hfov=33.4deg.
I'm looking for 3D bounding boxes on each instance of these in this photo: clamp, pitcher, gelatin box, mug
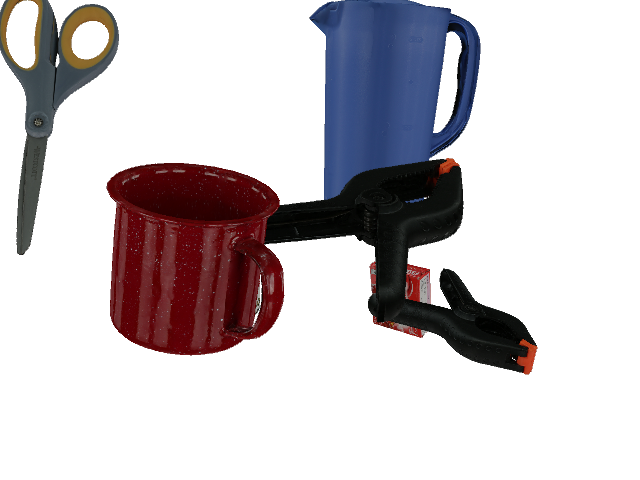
[{"bbox_3d":[0.145,0.076,1.046,0.172,0.039,0.120,27,38,32],"label":"clamp"},{"bbox_3d":[0.075,-0.138,1.152,0.149,0.243,0.144,10,13,29],"label":"pitcher"},{"bbox_3d":[0.030,-0.017,0.774,0.165,0.036,0.209,19,33,27],"label":"clamp"},{"bbox_3d":[0.101,0.072,1.348,0.073,0.089,0.030,15,33,33],"label":"gelatin box"},{"bbox_3d":[-0.064,0.014,0.583,0.117,0.081,0.093,24,26,34],"label":"mug"}]

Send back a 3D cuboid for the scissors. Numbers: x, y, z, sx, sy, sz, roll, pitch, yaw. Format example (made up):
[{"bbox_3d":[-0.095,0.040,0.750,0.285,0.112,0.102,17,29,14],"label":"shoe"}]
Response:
[{"bbox_3d":[-0.184,-0.093,0.770,0.096,0.202,0.016,-10,-14,-11],"label":"scissors"}]

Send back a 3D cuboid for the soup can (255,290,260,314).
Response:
[{"bbox_3d":[-0.088,0.016,0.949,0.068,0.102,0.068,0,27,0],"label":"soup can"}]
